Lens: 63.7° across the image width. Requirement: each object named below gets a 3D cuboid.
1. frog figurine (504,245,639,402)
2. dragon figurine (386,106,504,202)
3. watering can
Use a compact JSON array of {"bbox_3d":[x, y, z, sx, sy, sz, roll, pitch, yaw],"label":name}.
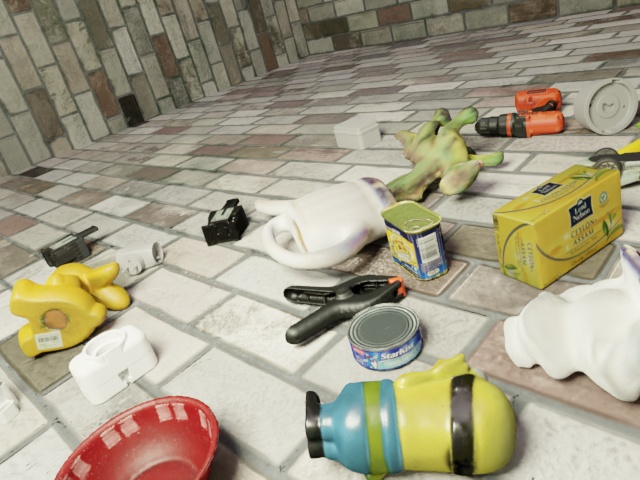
[{"bbox_3d":[0.263,0.094,0.492,0.157,0.122,0.140,-45,21,27],"label":"frog figurine"},{"bbox_3d":[0.193,-0.154,1.019,0.245,0.120,0.412,-34,21,-17],"label":"dragon figurine"},{"bbox_3d":[0.003,-0.044,0.882,0.225,0.102,0.352,-19,24,-10],"label":"watering can"}]
